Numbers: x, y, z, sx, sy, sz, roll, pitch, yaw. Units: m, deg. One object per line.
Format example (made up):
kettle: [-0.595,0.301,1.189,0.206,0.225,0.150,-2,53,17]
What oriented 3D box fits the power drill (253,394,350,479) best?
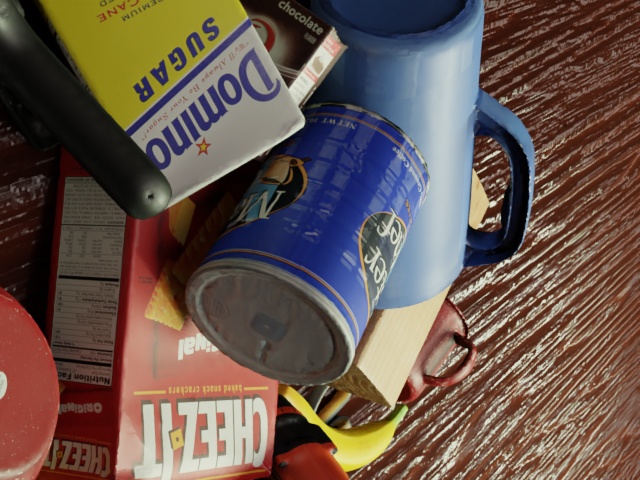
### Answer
power drill: [-0.037,0.208,0.786,0.057,0.185,0.188,-8,124,-29]

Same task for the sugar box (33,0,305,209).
sugar box: [-0.090,-0.113,0.557,0.093,0.048,0.176,-32,97,-11]

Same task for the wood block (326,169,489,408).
wood block: [0.053,0.022,0.897,0.206,0.091,0.090,-62,146,-19]

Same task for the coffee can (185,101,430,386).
coffee can: [-0.004,0.001,0.638,0.140,0.103,0.103,-62,147,-37]

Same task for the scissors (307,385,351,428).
scissors: [-0.025,0.196,0.920,0.201,0.016,0.096,-50,140,-34]

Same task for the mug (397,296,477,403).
mug: [0.083,0.095,0.956,0.081,0.117,0.093,-50,145,-26]

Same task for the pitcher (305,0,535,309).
pitcher: [0.058,-0.072,0.739,0.149,0.145,0.243,-23,143,-18]

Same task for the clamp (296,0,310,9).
clamp: [-0.024,-0.147,0.725,0.171,0.039,0.120,-21,144,-24]

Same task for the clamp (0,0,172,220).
clamp: [-0.162,-0.103,0.508,0.036,0.165,0.210,-43,116,-14]

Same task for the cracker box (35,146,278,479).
cracker box: [-0.090,0.046,0.670,0.164,0.072,0.214,11,82,-58]

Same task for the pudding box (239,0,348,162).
pudding box: [-0.054,-0.113,0.630,0.090,0.113,0.039,-54,163,5]

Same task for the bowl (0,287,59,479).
bowl: [-0.180,0.075,0.527,0.162,0.055,0.162,45,37,-49]

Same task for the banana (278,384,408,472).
banana: [0.009,0.163,0.907,0.197,0.037,0.069,20,81,-55]
